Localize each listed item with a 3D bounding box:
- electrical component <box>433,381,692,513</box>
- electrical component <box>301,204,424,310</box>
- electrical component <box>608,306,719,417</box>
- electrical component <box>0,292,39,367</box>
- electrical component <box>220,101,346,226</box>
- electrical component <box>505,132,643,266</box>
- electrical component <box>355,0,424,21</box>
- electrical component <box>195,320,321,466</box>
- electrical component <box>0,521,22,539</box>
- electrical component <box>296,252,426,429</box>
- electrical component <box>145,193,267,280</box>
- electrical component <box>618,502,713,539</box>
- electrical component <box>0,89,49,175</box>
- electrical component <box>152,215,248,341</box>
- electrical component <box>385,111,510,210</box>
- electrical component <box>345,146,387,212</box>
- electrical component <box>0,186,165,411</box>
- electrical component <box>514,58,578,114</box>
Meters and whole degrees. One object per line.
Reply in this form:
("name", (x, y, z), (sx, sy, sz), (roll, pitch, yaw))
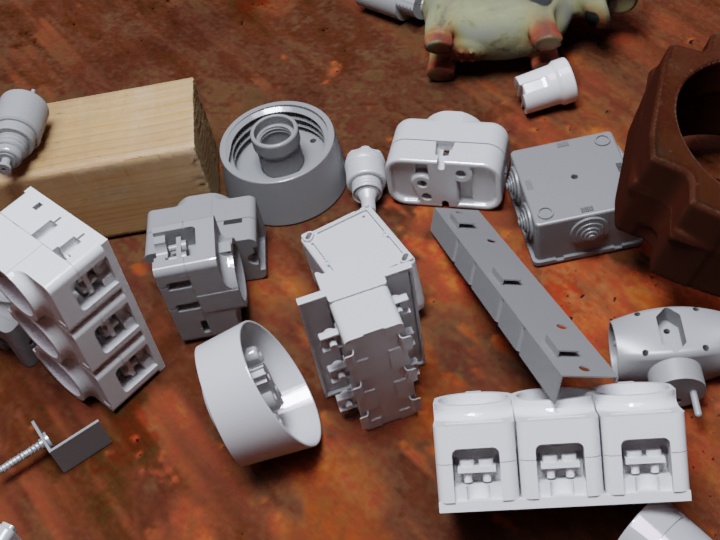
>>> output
("electrical component", (0.124, 0.109, 0.684), (0.150, 0.089, 0.061), (-4, 92, 7))
("electrical component", (0.000, 0.000, 0.830), (0.062, 0.061, 0.096), (-26, 44, -11))
("electrical component", (0.216, 0.068, 0.742), (0.077, 0.043, 0.079), (-5, 51, 6))
("electrical component", (-0.261, 0.021, 0.859), (0.050, 0.055, 0.089), (21, 58, 25))
("electrical component", (-0.068, -0.098, 0.917), (0.108, 0.060, 0.108), (-5, 51, 6))
("electrical component", (0.169, -0.058, 0.850), (0.100, 0.048, 0.099), (-12, 50, 1))
("electrical component", (0.039, -0.266, 1.046), (0.081, 0.043, 0.043), (26, 60, 28))
("electrical component", (-0.073, 0.086, 0.749), (0.064, 0.099, 0.099), (-22, 51, 1))
("electrical component", (-0.250, 0.194, 0.689), (0.062, 0.096, 0.061), (15, 57, 21))
("electrical component", (0.008, 0.054, 0.740), (0.079, 0.121, 0.063), (-18, 53, -5))
("electrical component", (-0.124, -0.024, 0.874), (0.089, 0.050, 0.055), (-8, 50, 4))
("electrical component", (0.186, 0.174, 0.655), (0.055, 0.055, 0.047), (-40, 59, -21))
("electrical component", (-0.275, -0.109, 0.858), (0.040, 0.040, 0.078), (-3, 52, 8))
("electrical component", (-0.119, 0.007, 0.822), (0.056, 0.089, 0.050), (-11, 50, 1))
("electrical component", (0.074, -0.091, 0.891), (0.095, 0.053, 0.059), (5, 52, 14))
("electrical component", (0.006, -0.072, 0.901), (0.035, 0.035, 0.061), (-7, 53, 4))
("electrical component", (-0.212, 0.027, 0.783), (0.089, 0.150, 0.062), (31, 61, 30))
("electrical component", (0.162, -0.160, 0.941), (0.046, 0.040, 0.040), (-18, 50, 2))
